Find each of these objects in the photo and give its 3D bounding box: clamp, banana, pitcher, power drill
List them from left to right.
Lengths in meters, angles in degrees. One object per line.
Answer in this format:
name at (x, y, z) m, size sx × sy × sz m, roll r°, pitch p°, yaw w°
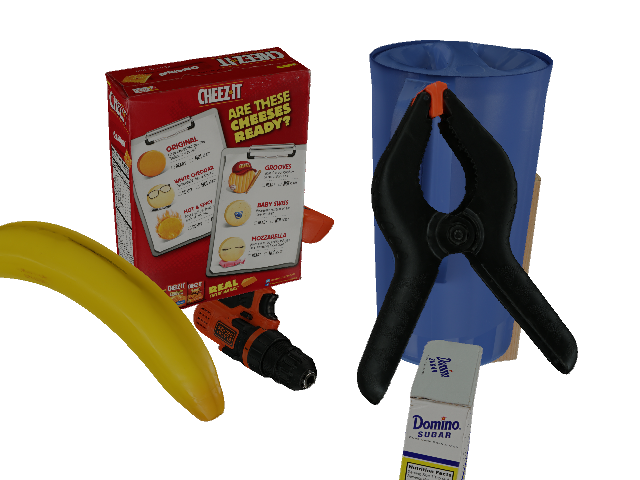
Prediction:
banana at (-0.135, 0.036, 0.640) m, size 0.198 × 0.070 × 0.037 m, roll 26°, pitch 28°, yaw 14°
power drill at (-0.051, 0.051, 1.163) m, size 0.185 × 0.188 × 0.057 m, roll 27°, pitch 11°, yaw 38°
clamp at (0.061, 0.005, 0.571) m, size 0.120 × 0.171 × 0.039 m, roll -17°, pitch -1°, yaw -13°
pitcher at (0.096, -0.025, 0.812) m, size 0.149 × 0.243 × 0.145 m, roll -7°, pitch 22°, yaw -19°

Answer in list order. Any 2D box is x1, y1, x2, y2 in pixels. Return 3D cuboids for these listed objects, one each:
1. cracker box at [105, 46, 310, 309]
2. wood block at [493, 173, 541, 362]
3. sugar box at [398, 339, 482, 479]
cracker box at (-0.098, -0.051, 0.940) m, size 0.164 × 0.214 × 0.072 m, roll -13°, pitch 34°, yaw -25°
wood block at (0.148, 0.015, 1.050) m, size 0.090 × 0.206 × 0.090 m, roll -6°, pitch 32°, yaw -10°
sugar box at (0.076, 0.165, 0.731) m, size 0.048 × 0.176 × 0.093 m, roll 7°, pitch 20°, yaw 11°
